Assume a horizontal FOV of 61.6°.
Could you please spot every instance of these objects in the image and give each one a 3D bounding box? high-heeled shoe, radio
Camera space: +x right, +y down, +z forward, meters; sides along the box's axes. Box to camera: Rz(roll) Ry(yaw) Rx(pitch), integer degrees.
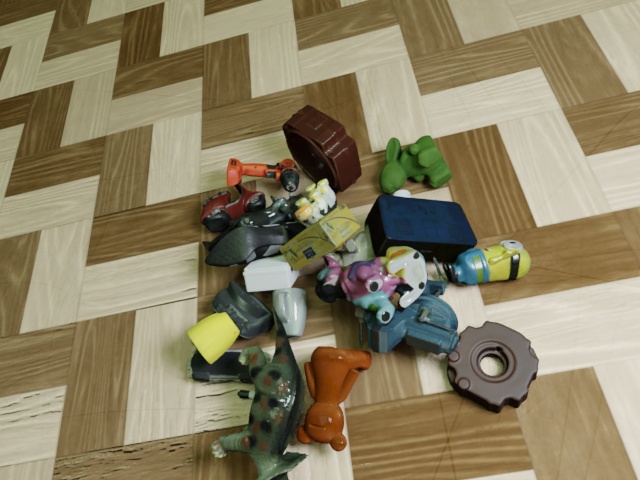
[{"bbox_3d":[-0.147,0.015,1.308,0.249,0.145,0.086,-19,75,7],"label":"high-heeled shoe"},{"bbox_3d":[0.225,-0.026,1.205,0.229,0.073,0.131,4,52,-21],"label":"radio"}]

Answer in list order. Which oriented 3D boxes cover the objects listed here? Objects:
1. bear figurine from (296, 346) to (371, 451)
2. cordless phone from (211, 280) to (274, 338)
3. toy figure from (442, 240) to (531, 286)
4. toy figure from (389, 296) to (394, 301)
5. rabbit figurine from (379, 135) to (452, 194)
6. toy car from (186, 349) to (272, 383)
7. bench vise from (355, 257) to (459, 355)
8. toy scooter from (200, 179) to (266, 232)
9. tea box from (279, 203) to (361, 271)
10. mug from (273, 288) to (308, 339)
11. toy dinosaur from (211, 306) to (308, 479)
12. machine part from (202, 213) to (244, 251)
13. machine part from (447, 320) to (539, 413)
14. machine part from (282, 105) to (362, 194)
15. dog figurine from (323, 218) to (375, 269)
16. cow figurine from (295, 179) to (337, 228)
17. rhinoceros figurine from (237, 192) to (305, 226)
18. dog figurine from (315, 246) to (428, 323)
[{"bbox_3d":[0.028,0.317,1.095,0.120,0.132,0.195,-2,78,26],"label":"bear figurine"},{"bbox_3d":[-0.212,0.201,1.252,0.147,0.088,0.184,38,86,29],"label":"cordless phone"},{"bbox_3d":[0.364,0.056,1.169,0.180,0.089,0.082,-17,26,2],"label":"toy figure"},{"bbox_3d":[0.146,0.104,1.217,0.064,0.057,0.154,5,56,55],"label":"toy figure"},{"bbox_3d":[0.218,-0.192,1.350,0.170,0.121,0.159,-29,51,14],"label":"rabbit figurine"},{"bbox_3d":[-0.204,0.280,1.202,0.202,0.056,0.073,-2,64,15],"label":"toy car"},{"bbox_3d":[0.200,0.151,1.138,0.224,0.128,0.240,4,34,35],"label":"bench vise"},{"bbox_3d":[-0.241,-0.105,1.441,0.184,0.075,0.135,-23,55,-3],"label":"toy scooter"},{"bbox_3d":[-0.002,-0.004,1.189,0.098,0.169,0.068,-38,93,-39],"label":"tea box"},{"bbox_3d":[-0.068,0.166,1.211,0.081,0.109,0.107,-6,71,7],"label":"mug"},{"bbox_3d":[-0.088,0.324,1.046,0.192,0.131,0.404,-3,70,39],"label":"toy dinosaur"},{"bbox_3d":[-0.238,-0.017,1.391,0.139,0.084,0.039,-35,79,2],"label":"machine part"},{"bbox_3d":[0.344,0.248,1.072,0.179,0.056,0.179,-6,57,10],"label":"machine part"},{"bbox_3d":[0.004,-0.227,1.373,0.087,0.201,0.201,-44,59,-14],"label":"machine part"},{"bbox_3d":[0.099,0.028,1.272,0.172,0.121,0.190,-34,8,34],"label":"dog figurine"},{"bbox_3d":[-0.007,-0.074,1.319,0.068,0.098,0.167,-23,22,30],"label":"cow figurine"},{"bbox_3d":[-0.121,-0.061,1.356,0.190,0.112,0.073,-23,48,-24],"label":"rhinoceros figurine"},{"bbox_3d":[0.094,0.074,1.122,0.191,0.108,0.219,-35,26,-20],"label":"dog figurine"}]
